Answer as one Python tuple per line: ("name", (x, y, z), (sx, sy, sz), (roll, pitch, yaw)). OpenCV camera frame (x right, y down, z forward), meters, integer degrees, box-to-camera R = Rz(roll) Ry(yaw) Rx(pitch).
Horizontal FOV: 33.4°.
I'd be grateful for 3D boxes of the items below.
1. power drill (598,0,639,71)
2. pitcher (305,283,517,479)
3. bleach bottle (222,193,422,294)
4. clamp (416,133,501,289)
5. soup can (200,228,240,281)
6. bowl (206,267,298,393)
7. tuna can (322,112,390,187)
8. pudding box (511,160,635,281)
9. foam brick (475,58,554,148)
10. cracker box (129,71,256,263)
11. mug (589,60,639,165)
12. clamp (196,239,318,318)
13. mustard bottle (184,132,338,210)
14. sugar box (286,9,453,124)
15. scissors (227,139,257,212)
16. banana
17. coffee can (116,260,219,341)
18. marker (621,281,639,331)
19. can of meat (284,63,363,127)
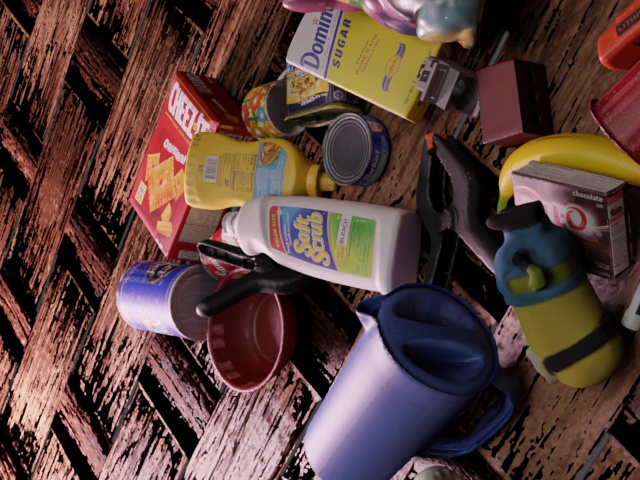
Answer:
("power drill", (0.263, -0.254, 0.992), (0.185, 0.057, 0.188), (-40, 60, 40))
("pitcher", (0.083, 0.172, 1.117), (0.149, 0.144, 0.243), (63, 142, 30))
("bleach bottle", (-0.008, 0.002, 1.235), (0.251, 0.068, 0.102), (7, 91, 33))
("clamp", (0.149, -0.017, 1.121), (0.165, 0.036, 0.210), (-20, 72, 54))
("soup can", (-0.101, 0.004, 1.389), (0.102, 0.068, 0.068), (-37, 61, 41))
("bowl", (-0.077, 0.114, 1.364), (0.162, 0.055, 0.162), (-4, 85, 49))
("tuna can", (0.042, -0.105, 1.255), (0.086, 0.033, 0.086), (-4, 85, 49))
("pudding box", (0.236, -0.020, 0.999), (0.114, 0.039, 0.090), (17, 130, 47))
("foam brick", (0.195, -0.136, 1.068), (0.051, 0.052, 0.078), (-15, 78, 48))
("cracker box", (-0.180, -0.101, 1.471), (0.164, 0.071, 0.214), (50, 124, 46))
("mug", (0.296, -0.123, 0.934), (0.082, 0.093, 0.117), (-48, 19, 29))
("clamp", (-0.075, 0.030, 1.305), (0.039, 0.171, 0.120), (85, 171, -51))
("mustard bottle", (-0.070, -0.079, 1.321), (0.192, 0.058, 0.096), (6, 87, 18))
("sugar box", (0.052, -0.208, 1.196), (0.176, 0.048, 0.093), (28, 98, 25))
("scissors", (-0.105, -0.038, 1.432), (0.096, 0.016, 0.202), (29, 109, 52))
("banana", (0.241, -0.071, 1.027), (0.198, 0.037, 0.069), (-10, 110, 51))
("coffee can", (-0.201, 0.081, 1.473), (0.141, 0.102, 0.103), (3, 90, 49))
("marker", (0.302, 0.025, 0.960), (0.020, 0.020, 0.121), (36, 114, 44))
("can of meat", (0.003, -0.187, 1.289), (0.102, 0.057, 0.084), (-9, 80, 48))
